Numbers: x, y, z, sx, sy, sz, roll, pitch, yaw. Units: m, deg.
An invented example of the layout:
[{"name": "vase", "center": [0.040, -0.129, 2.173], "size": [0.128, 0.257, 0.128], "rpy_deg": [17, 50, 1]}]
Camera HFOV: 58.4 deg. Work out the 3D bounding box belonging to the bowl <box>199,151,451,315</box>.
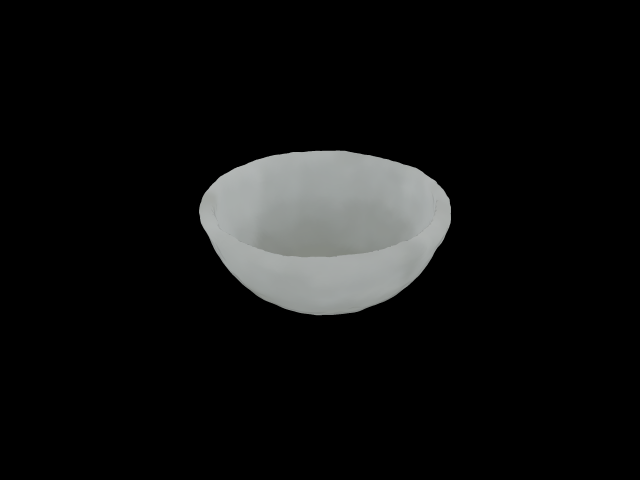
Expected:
[{"name": "bowl", "center": [0.004, 0.001, 0.400], "size": [0.167, 0.075, 0.167], "rpy_deg": [0, 31, 0]}]
